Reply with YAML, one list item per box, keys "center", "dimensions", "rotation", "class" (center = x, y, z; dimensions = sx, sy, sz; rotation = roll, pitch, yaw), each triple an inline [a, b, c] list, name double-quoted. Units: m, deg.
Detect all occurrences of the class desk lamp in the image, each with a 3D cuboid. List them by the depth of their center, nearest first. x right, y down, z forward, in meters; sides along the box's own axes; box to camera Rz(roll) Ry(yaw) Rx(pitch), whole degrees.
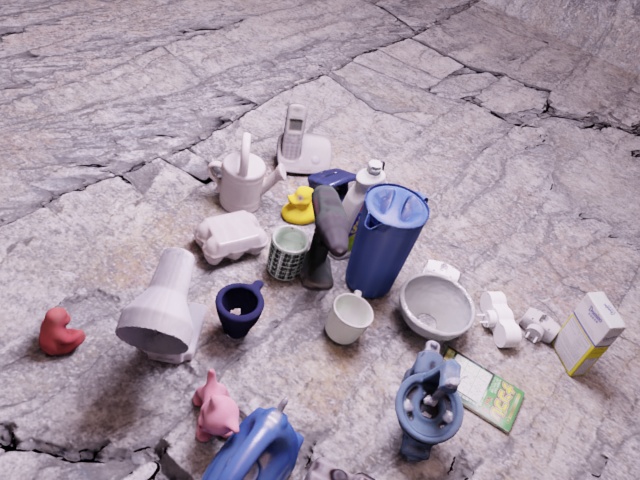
- center: [-0.266, 0.128, 0.997]
  dimensions: [0.118, 0.213, 0.203]
  rotation: [12, 44, -4]
  class: "desk lamp"

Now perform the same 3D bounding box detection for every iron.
- center: [-0.122, 0.356, 0.866]
  dimensions: [0.118, 0.141, 0.259]
  rotation: [29, 46, 13]
  class: "iron"

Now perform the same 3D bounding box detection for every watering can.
- center: [-0.168, -0.161, 1.324]
  dimensions: [0.173, 0.194, 0.100]
  rotation: [-8, 49, -22]
  class: "watering can"

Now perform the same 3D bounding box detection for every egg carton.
- center: [-0.194, -0.006, 1.253]
  dimensions: [0.151, 0.069, 0.107]
  rotation: [-16, 52, -28]
  class: "egg carton"

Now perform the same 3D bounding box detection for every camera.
- center: [0.026, 0.424, 0.871]
  dimensions: [0.143, 0.101, 0.137]
  rotation: [26, 45, 10]
  class: "camera"

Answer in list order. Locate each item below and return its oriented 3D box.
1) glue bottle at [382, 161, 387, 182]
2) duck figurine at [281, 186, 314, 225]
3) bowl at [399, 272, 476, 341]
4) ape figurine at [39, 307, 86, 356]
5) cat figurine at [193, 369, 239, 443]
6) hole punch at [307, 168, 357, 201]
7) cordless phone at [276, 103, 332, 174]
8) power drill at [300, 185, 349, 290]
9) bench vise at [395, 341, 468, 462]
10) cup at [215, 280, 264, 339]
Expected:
- center: [0.131, -0.121, 1.385]
  dimensions: [0.078, 0.173, 0.037]
  rotation: [-9, 49, -23]
  class: "glue bottle"
- center: [-0.037, -0.091, 1.371]
  dimensions: [0.105, 0.086, 0.077]
  rotation: [-10, 50, -24]
  class: "duck figurine"
- center: [0.239, 0.153, 1.217]
  dimensions: [0.167, 0.075, 0.167]
  rotation: [8, 45, -8]
  class: "bowl"
- center: [-0.457, 0.154, 1.004]
  dimensions: [0.077, 0.092, 0.076]
  rotation: [41, 49, 23]
  class: "ape figurine"
- center: [-0.171, 0.276, 0.948]
  dimensions: [0.067, 0.118, 0.127]
  rotation: [-4, 48, -19]
  class: "cat figurine"
- center: [0.028, -0.143, 1.437]
  dimensions: [0.109, 0.091, 0.101]
  rotation: [-21, 55, -32]
  class: "hole punch"
- center: [-0.033, -0.261, 1.467]
  dimensions: [0.148, 0.185, 0.094]
  rotation: [0, 46, -16]
  class: "cordless phone"
- center: [0.011, 0.004, 1.202]
  dimensions: [0.076, 0.208, 0.229]
  rotation: [3, 46, -12]
  class: "power drill"
- center: [0.188, 0.251, 1.002]
  dimensions: [0.122, 0.220, 0.207]
  rotation: [3, 46, -12]
  class: "bench vise"
- center: [-0.151, 0.136, 1.107]
  dimensions: [0.091, 0.095, 0.118]
  rotation: [29, 46, 13]
  class: "cup"
